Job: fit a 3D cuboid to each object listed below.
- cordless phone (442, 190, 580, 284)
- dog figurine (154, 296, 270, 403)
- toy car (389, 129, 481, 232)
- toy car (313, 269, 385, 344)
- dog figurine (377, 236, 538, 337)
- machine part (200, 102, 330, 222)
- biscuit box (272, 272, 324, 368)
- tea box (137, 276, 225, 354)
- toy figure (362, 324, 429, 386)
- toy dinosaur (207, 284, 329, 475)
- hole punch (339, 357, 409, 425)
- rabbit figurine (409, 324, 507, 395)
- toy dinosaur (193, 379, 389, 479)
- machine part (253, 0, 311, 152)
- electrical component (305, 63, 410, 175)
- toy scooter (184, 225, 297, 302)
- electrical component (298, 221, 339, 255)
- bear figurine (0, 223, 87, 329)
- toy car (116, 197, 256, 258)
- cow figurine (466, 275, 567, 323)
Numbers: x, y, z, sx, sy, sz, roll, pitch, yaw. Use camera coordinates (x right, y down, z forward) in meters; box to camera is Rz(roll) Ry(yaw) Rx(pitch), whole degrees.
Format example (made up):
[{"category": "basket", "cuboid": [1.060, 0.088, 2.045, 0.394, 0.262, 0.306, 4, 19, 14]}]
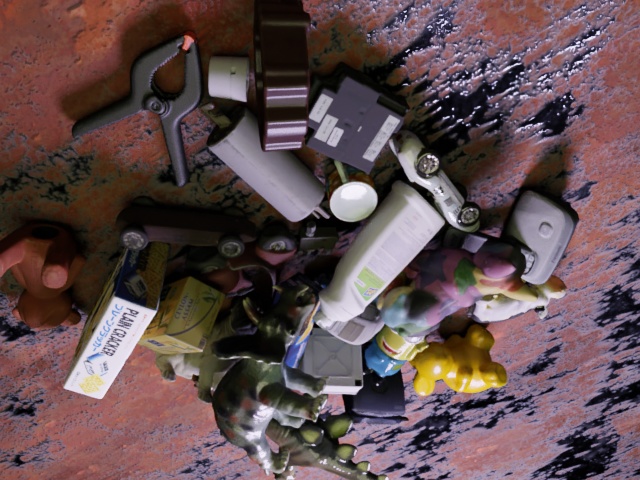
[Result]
[{"category": "cordless phone", "cuboid": [0.302, -0.018, 0.871, 0.184, 0.089, 0.146, 14, 125, 6]}, {"category": "dog figurine", "cuboid": [-0.189, 0.161, 0.944, 0.172, 0.121, 0.190, 28, 90, 3]}, {"category": "toy car", "cuboid": [0.175, -0.085, 0.801, 0.056, 0.074, 0.201, -37, 121, 15]}, {"category": "toy car", "cuboid": [0.054, 0.123, 0.922, 0.161, 0.103, 0.109, 22, 119, -23]}, {"category": "dog figurine", "cuboid": [0.214, 0.075, 0.826, 0.108, 0.219, 0.191, 48, 66, -23]}, {"category": "machine part", "cuboid": [-0.074, -0.104, 0.757, 0.079, 0.079, 0.243, -38, 121, 19]}, {"category": "biscuit box", "cuboid": [-0.054, 0.155, 0.910, 0.063, 0.059, 0.202, 33, 125, 22]}, {"category": "tea box", "cuboid": [-0.227, 0.122, 0.844, 0.068, 0.098, 0.170, 31, 151, -25]}, {"category": "toy figure", "cuboid": [0.138, 0.185, 0.988, 0.082, 0.089, 0.180, 26, 123, -3]}, {"category": "toy dinosaur", "cuboid": [-0.105, 0.254, 0.857, 0.192, 0.131, 0.404, 27, 122, 2]}, {"category": "hole punch", "cuboid": [0.106, 0.293, 1.049, 0.142, 0.116, 0.092, 9, 116, -13]}, {"category": "rabbit figurine", "cuboid": [0.237, 0.226, 1.009, 0.173, 0.122, 0.162, 15, 148, -41]}, {"category": "toy dinosaur", "cuboid": [-0.034, 0.371, 1.016, 0.472, 0.105, 0.198, 28, 129, 6]}, {"category": "machine part", "cuboid": [-0.047, -0.192, 0.636, 0.056, 0.179, 0.179, -3, 126, -10]}, {"category": "electrical component", "cuboid": [0.038, -0.169, 0.734, 0.134, 0.058, 0.115, 24, 118, -21]}, {"category": "toy scooter", "cuboid": [-0.119, 0.054, 0.871, 0.184, 0.075, 0.135, -16, 129, 0]}, {"category": "electrical component", "cuboid": [-0.002, -0.003, 0.853, 0.063, 0.021, 0.094, -2, 151, -6]}, {"category": "bear figurine", "cuboid": [-0.431, 0.077, 0.818, 0.120, 0.132, 0.195, 13, 117, -11]}, {"category": "toy car", "cuboid": [-0.198, -0.015, 0.801, 0.202, 0.089, 0.053, 6, 124, -12]}, {"category": "cow figurine", "cuboid": [0.352, 0.110, 0.967, 0.167, 0.068, 0.098, -3, 132, 0]}]
